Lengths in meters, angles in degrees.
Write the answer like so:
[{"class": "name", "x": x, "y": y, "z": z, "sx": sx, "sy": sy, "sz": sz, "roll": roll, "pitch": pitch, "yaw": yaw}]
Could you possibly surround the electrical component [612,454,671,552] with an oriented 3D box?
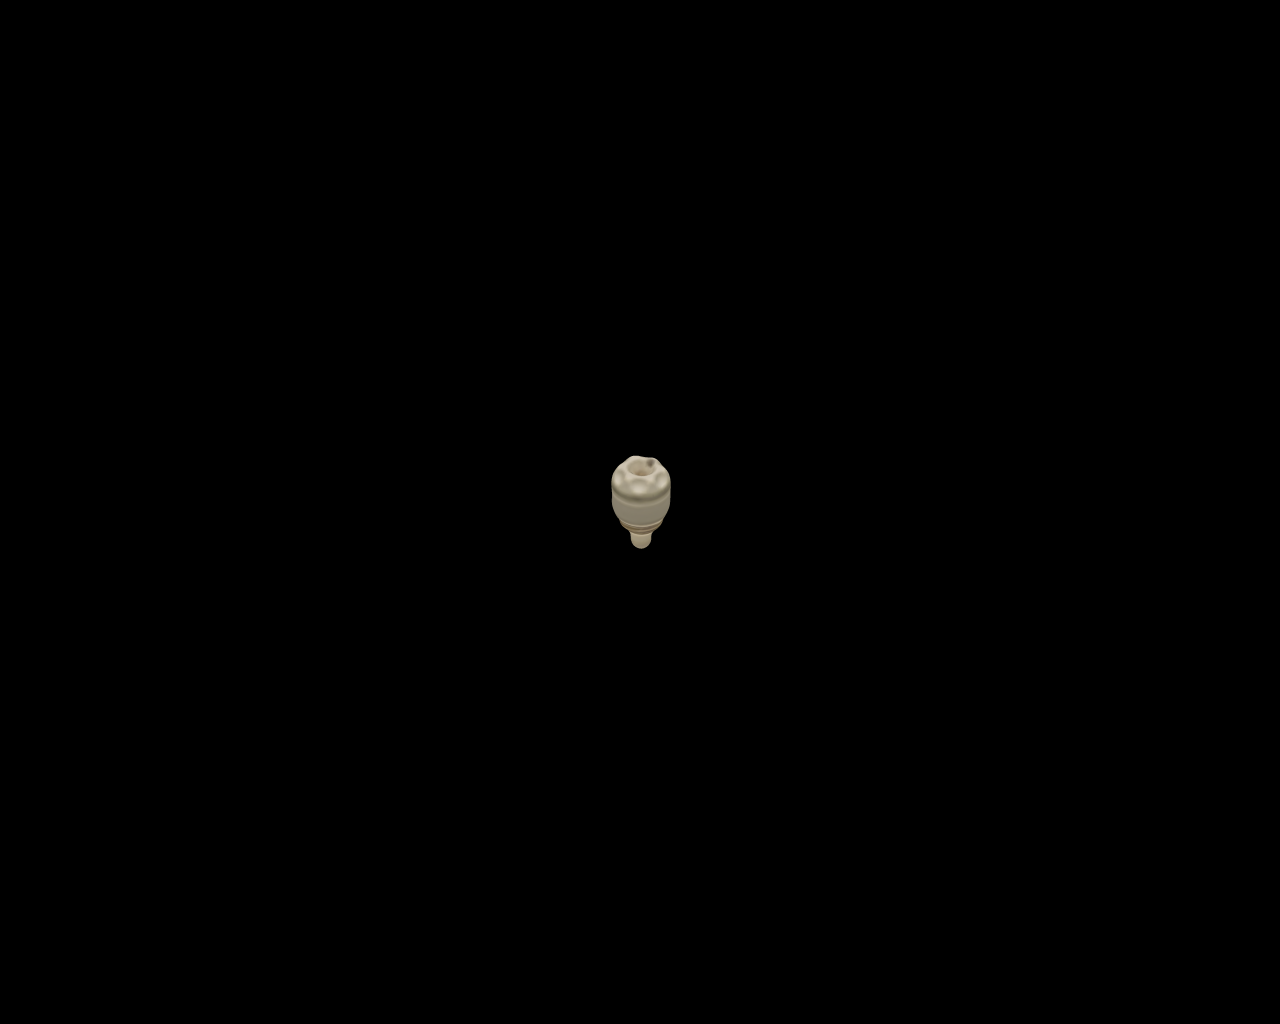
[{"class": "electrical component", "x": 0.001, "y": -0.003, "z": 0.650, "sx": 0.035, "sy": 0.061, "sz": 0.035, "roll": 0, "pitch": 38, "yaw": 0}]
